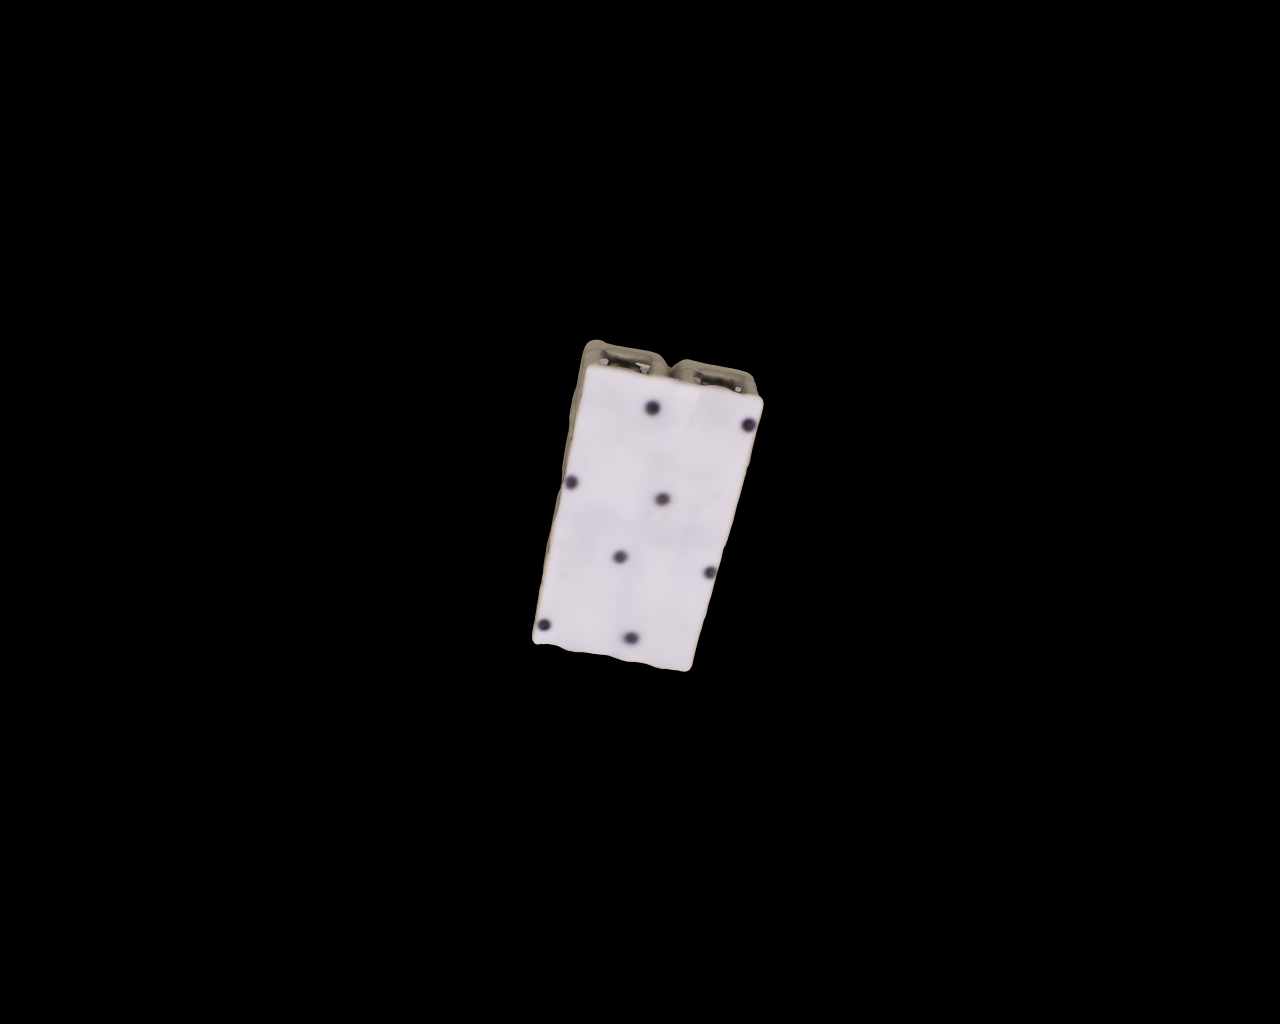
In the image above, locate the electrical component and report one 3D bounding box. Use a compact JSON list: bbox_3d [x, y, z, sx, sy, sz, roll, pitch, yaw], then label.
[{"bbox_3d":[0.001,-0.003,0.650,0.105,0.186,0.060,11,24,-5],"label":"electrical component"}]
